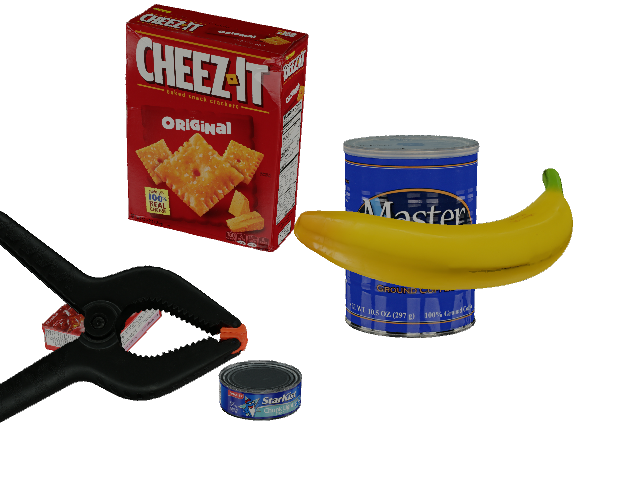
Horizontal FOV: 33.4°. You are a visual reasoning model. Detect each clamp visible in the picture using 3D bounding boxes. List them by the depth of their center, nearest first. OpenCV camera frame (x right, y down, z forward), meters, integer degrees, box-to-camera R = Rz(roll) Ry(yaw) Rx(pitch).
[{"bbox_3d":[-0.157,0.052,0.743,0.210,0.164,0.036,-3,-18,-3],"label":"clamp"}]

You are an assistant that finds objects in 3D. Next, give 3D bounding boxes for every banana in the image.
[{"bbox_3d":[0.081,0.000,0.616,0.197,0.037,0.070,-9,41,-32],"label":"banana"}]

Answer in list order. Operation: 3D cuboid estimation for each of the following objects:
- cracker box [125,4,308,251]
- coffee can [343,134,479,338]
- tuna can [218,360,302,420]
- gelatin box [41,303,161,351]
[{"bbox_3d":[-0.105,-0.107,1.046,0.164,0.214,0.072,14,32,15],"label":"cracker box"},{"bbox_3d":[0.069,-0.006,0.821,0.103,0.140,0.103,-1,11,0],"label":"coffee can"},{"bbox_3d":[-0.062,0.154,1.097,0.086,0.034,0.086,1,14,-1],"label":"tuna can"},{"bbox_3d":[-0.197,0.071,0.970,0.073,0.030,0.089,10,31,19],"label":"gelatin box"}]
